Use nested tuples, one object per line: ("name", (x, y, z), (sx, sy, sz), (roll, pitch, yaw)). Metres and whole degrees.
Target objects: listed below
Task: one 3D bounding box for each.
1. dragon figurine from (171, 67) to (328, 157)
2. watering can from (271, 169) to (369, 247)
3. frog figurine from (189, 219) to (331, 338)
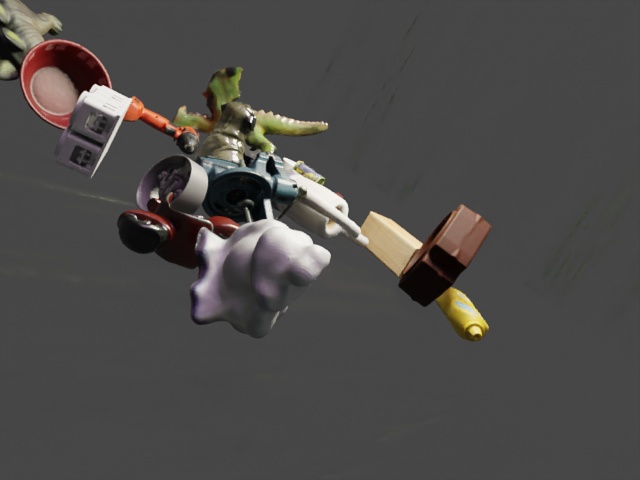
("dragon figurine", (-0.205, -0.332, 1.347), (0.124, 0.409, 0.239), (-78, 148, -63))
("watering can", (0.004, -0.061, 1.218), (0.226, 0.104, 0.344), (32, -2, 19))
("frog figurine", (-0.051, 0.034, 0.555), (0.120, 0.158, 0.141), (58, 31, -35))
